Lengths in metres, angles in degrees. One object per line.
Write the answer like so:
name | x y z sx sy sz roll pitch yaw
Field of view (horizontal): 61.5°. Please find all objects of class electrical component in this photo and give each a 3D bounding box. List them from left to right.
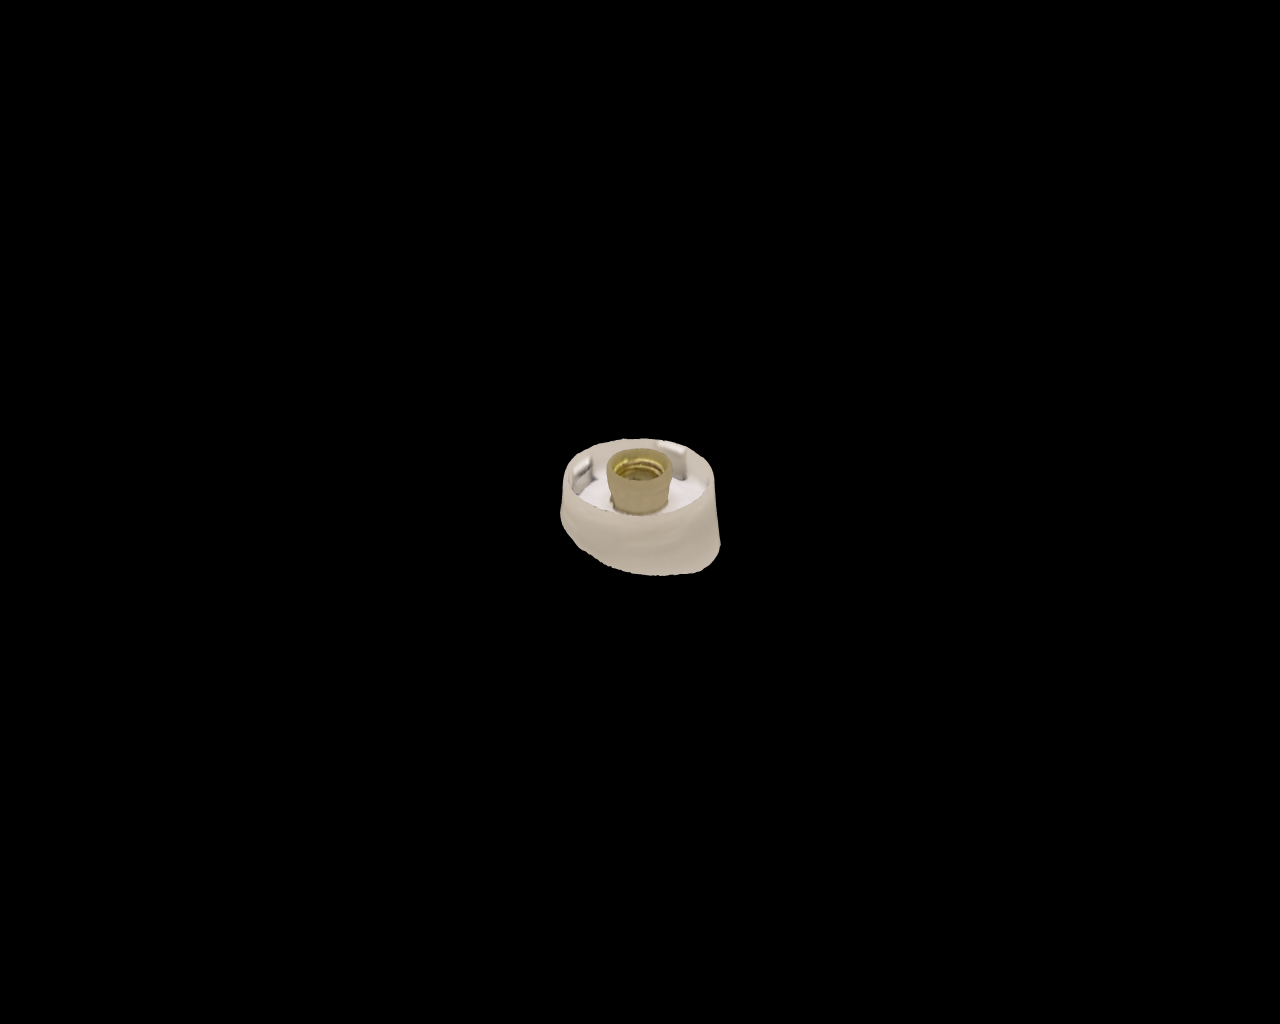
electrical component | 0.001 -0.003 0.650 0.099 0.064 0.099 0 33 0
